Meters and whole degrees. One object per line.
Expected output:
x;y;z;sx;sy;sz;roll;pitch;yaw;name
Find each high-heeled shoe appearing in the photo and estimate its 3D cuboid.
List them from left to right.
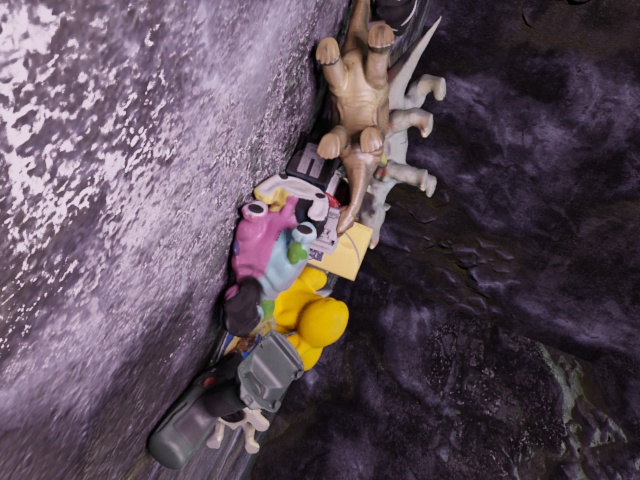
0.142;-0.434;1.031;0.248;0.086;0.145;48;41;-63;high-heeled shoe

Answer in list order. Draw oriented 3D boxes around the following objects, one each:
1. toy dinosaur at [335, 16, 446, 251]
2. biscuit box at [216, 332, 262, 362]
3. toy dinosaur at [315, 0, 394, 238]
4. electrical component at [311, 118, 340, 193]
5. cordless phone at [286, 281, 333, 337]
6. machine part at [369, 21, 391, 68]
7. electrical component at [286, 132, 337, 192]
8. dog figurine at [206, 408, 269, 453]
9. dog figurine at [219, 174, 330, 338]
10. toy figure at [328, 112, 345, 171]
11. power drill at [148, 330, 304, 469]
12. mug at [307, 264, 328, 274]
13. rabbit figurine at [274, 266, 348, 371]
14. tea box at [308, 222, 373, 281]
0.117;-0.187;0.971;0.131;0.192;0.404;-40;136;-60;toy dinosaur
-0.111;0.126;0.935;0.063;0.059;0.202;47;65;-83;biscuit box
0.058;-0.227;0.808;0.198;0.105;0.471;60;36;-74;toy dinosaur
0.006;-0.160;1.003;0.115;0.058;0.134;99;14;-73;electrical component
-0.060;0.159;1.132;0.146;0.088;0.184;-36;-162;35;cordless phone
0.112;-0.334;1.040;0.179;0.056;0.179;-7;90;-79;machine part
-0.018;-0.111;0.892;0.047;0.075;0.119;70;44;-82;electrical component
-0.153;0.290;1.053;0.191;0.121;0.172;-84;-167;-54;dog figurine
-0.075;0.036;0.766;0.191;0.108;0.219;-64;177;-58;dog figurine
0.054;-0.222;1.112;0.180;0.082;0.089;88;4;-57;toy figure
-0.121;0.198;0.740;0.207;0.086;0.232;-28;-169;34;power drill
-0.023;0.021;1.134;0.109;0.107;0.080;-42;152;-66;mug
-0.031;0.119;0.832;0.121;0.173;0.162;24;82;-41;rabbit figurine
-0.002;-0.003;0.937;0.068;0.170;0.098;57;53;-84;tea box
